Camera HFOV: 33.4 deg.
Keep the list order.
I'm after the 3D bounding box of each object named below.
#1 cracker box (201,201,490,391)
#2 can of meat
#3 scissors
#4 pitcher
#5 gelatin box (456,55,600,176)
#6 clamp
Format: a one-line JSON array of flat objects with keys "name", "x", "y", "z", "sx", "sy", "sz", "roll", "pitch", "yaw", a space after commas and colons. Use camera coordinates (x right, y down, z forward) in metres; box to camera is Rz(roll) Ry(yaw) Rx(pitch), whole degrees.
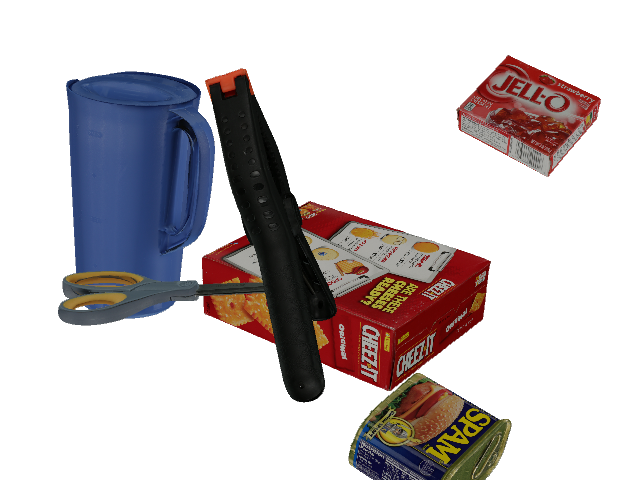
[{"name": "cracker box", "x": 0.023, "y": 0.045, "z": 0.986, "sx": 0.214, "sy": 0.072, "sz": 0.163, "roll": 20, "pitch": 32, "yaw": 33}, {"name": "can of meat", "x": 0.083, "y": 0.156, "z": 0.819, "sx": 0.084, "sy": 0.057, "sz": 0.101, "roll": 28, "pitch": 39, "yaw": 28}, {"name": "scissors", "x": -0.122, "y": 0.048, "z": 0.861, "sx": 0.202, "sy": 0.016, "sz": 0.096, "roll": 3, "pitch": 22, "yaw": 15}, {"name": "pitcher", "x": -0.188, "y": -0.044, "z": 1.097, "sx": 0.145, "sy": 0.243, "sz": 0.149, "roll": 2, "pitch": 22, "yaw": -9}, {"name": "gelatin box", "x": 0.165, "y": -0.102, "z": 0.853, "sx": 0.089, "sy": 0.073, "sz": 0.030, "roll": 32, "pitch": -26, "yaw": 25}, {"name": "clamp", "x": -0.030, "y": -0.011, "z": 0.721, "sx": 0.036, "sy": 0.210, "sz": 0.164, "roll": -16, "pitch": 6, "yaw": 7}]
